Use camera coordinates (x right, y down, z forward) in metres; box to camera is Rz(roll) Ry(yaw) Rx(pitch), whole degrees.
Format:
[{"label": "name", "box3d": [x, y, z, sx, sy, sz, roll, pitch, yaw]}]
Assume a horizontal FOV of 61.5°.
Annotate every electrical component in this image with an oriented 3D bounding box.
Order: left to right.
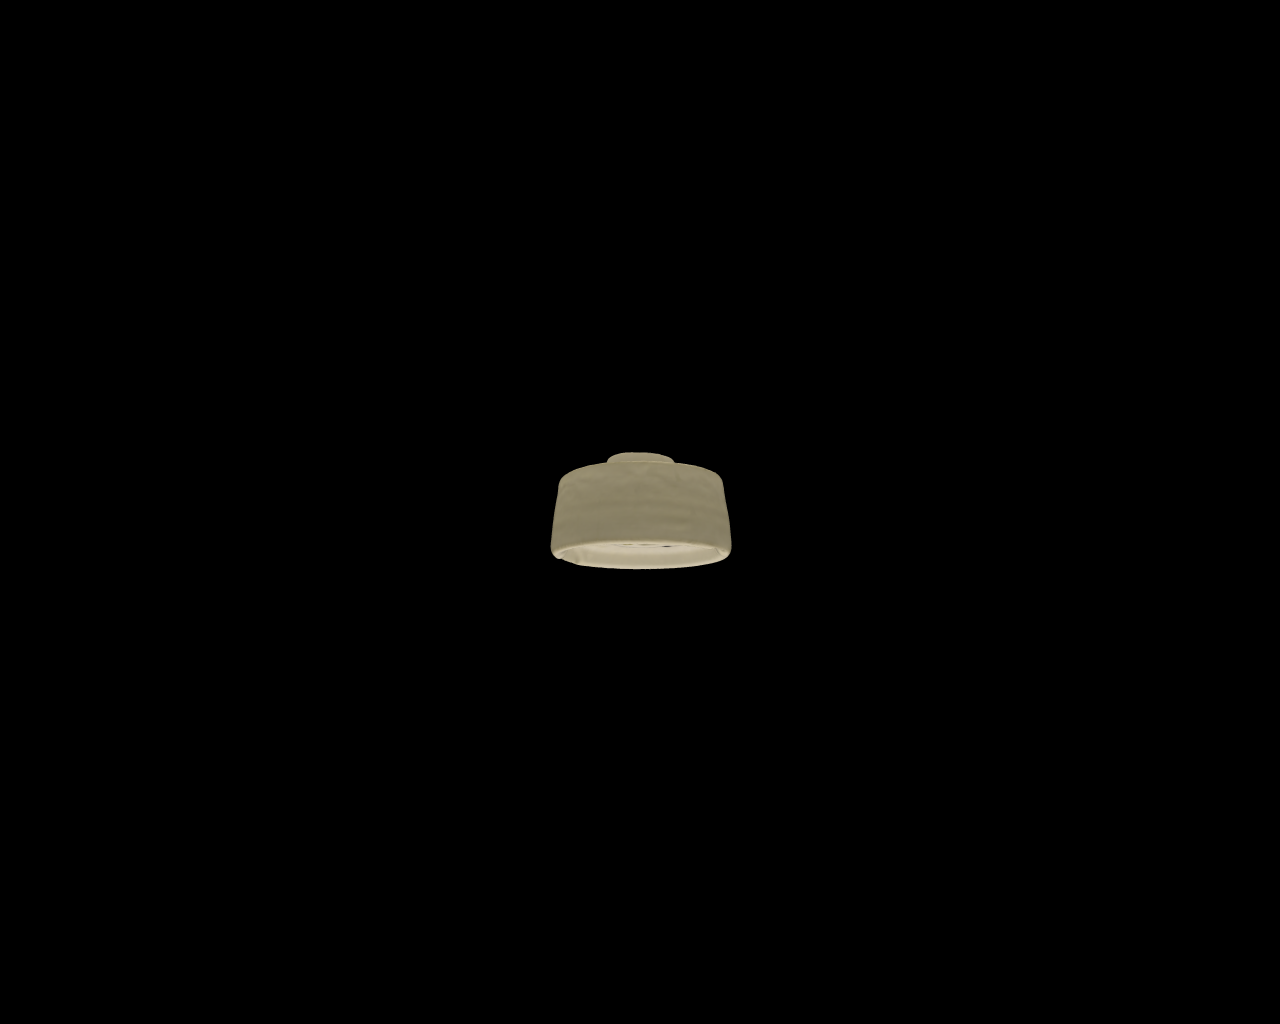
[{"label": "electrical component", "box3d": [0.001, -0.003, 0.650, 0.108, 0.060, 0.108, 0, -11, 0]}]
